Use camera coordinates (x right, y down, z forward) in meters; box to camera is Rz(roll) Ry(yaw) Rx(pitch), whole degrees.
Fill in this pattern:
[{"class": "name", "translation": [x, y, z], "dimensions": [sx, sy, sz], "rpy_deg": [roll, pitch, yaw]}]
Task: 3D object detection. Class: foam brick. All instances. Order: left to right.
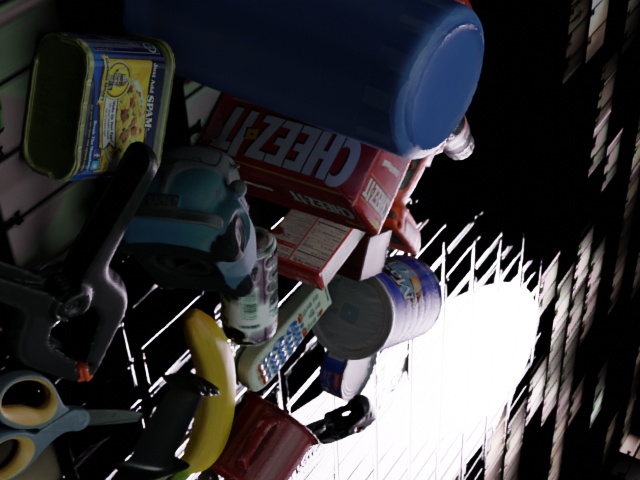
[{"class": "foam brick", "translation": [0.025, 0.004, 1.111], "dimensions": [0.051, 0.078, 0.053], "rpy_deg": [-20, 127, -58]}]

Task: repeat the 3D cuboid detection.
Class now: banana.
[{"class": "banana", "translation": [-0.106, 0.146, 1.001], "dimensions": [0.069, 0.037, 0.198], "rpy_deg": [-30, 133, -55]}]

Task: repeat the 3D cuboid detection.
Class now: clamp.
[{"class": "clamp", "translation": [-0.174, 0.028, 0.749], "dimensions": [0.164, 0.036, 0.210], "rpy_deg": [-31, 148, -19]}, {"class": "clamp", "translation": [0.030, 0.210, 1.246], "dimensions": [0.171, 0.120, 0.039], "rpy_deg": [4, 63, -66]}]

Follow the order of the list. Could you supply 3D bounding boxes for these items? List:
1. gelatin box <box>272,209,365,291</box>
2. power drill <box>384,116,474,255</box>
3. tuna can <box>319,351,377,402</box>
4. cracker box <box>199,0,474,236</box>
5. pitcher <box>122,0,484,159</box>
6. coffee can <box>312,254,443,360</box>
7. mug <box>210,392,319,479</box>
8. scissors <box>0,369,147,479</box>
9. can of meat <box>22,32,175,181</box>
[{"class": "gelatin box", "translation": [-0.007, 0.001, 1.052], "dimensions": [0.089, 0.073, 0.030], "rpy_deg": [-54, 149, -30]}, {"class": "power drill", "translation": [0.117, -0.082, 1.252], "dimensions": [0.184, 0.057, 0.187], "rpy_deg": [40, 69, -58]}, {"class": "tuna can", "translation": [0.034, 0.148, 1.271], "dimensions": [0.086, 0.034, 0.086], "rpy_deg": [-41, 141, -45]}, {"class": "cracker box", "translation": [0.012, -0.131, 0.899], "dimensions": [0.213, 0.164, 0.072], "rpy_deg": [-65, 151, -12]}, {"class": "pitcher", "translation": [-0.006, -0.147, 0.764], "dimensions": [0.149, 0.243, 0.145], "rpy_deg": [-42, 146, -34]}, {"class": "coffee can", "translation": [0.065, 0.073, 1.202], "dimensions": [0.140, 0.103, 0.103], "rpy_deg": [-9, 115, -61]}, {"class": "mug", "translation": [-0.061, 0.209, 1.065], "dimensions": [0.081, 0.093, 0.117], "rpy_deg": [-55, 170, -18]}, {"class": "scissors", "translation": [-0.207, 0.157, 0.845], "dimensions": [0.096, 0.016, 0.201], "rpy_deg": [-63, 152, -12]}, {"class": "can of meat", "translation": [-0.153, -0.092, 0.735], "dimensions": [0.083, 0.058, 0.102], "rpy_deg": [-12, 117, -57]}]
